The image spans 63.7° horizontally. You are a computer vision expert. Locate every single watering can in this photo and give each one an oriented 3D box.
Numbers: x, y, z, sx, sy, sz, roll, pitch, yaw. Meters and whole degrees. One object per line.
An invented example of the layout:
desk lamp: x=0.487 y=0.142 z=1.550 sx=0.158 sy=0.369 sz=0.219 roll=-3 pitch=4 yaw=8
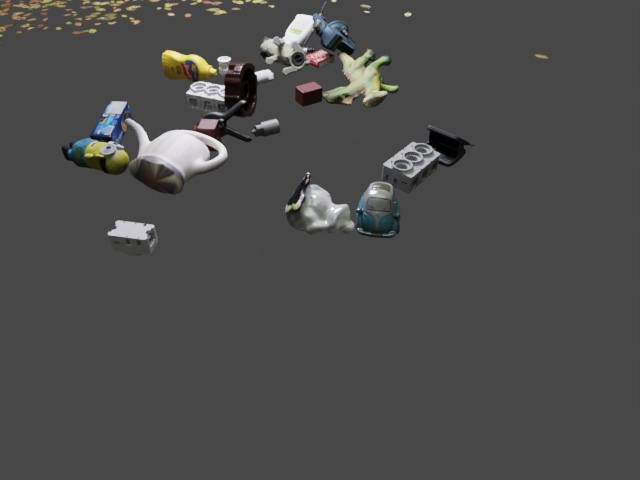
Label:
watering can: x=-0.422 y=-0.231 z=1.369 sx=0.348 sy=0.101 sz=0.229 roll=16 pitch=44 yaw=14

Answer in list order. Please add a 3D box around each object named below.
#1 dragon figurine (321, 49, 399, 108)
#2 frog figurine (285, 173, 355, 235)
dragon figurine: x=0.106 y=-0.540 z=1.745 sx=0.245 sy=0.119 sz=0.416 roll=-31 pitch=42 yaw=-21
frog figurine: x=0.004 y=-0.062 z=1.224 sx=0.158 sy=0.121 sz=0.140 roll=33 pitch=29 yaw=-19
